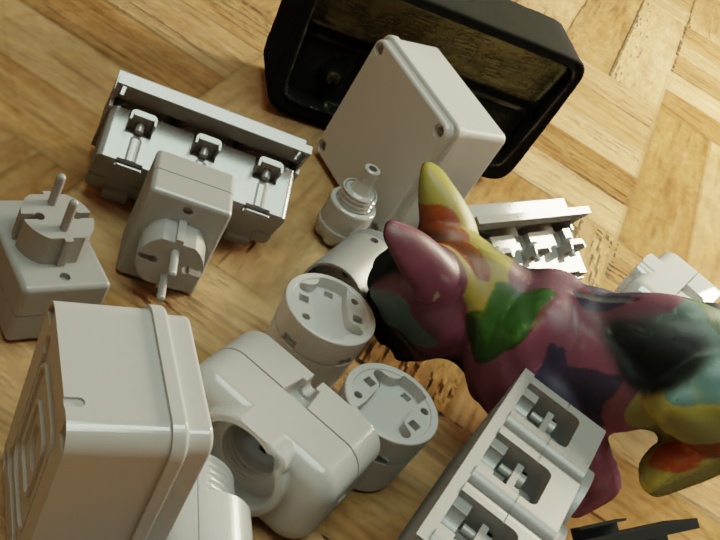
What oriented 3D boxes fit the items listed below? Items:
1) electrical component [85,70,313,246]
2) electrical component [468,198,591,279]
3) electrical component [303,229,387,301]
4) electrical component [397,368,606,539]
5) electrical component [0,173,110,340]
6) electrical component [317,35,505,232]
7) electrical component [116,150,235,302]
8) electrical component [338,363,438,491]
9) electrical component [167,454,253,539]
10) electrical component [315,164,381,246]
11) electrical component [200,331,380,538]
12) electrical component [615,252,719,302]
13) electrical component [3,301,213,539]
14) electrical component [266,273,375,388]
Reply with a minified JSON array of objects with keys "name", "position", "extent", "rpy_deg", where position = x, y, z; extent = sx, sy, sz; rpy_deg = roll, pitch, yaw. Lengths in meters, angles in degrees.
[{"name":"electrical component","position":[-0.102,-0.066,0.665],"extent":[0.121,0.079,0.063],"rpy_deg":[19,62,-18]},{"name":"electrical component","position":[0.101,-0.011,0.756],"extent":[0.121,0.079,0.063],"rpy_deg":[-7,72,-42]},{"name":"electrical component","position":[0.000,0.000,0.685],"extent":[0.043,0.043,0.081],"rpy_deg":[38,35,8]},{"name":"electrical component","position":[0.061,0.130,0.532],"extent":[0.062,0.089,0.150],"rpy_deg":[37,35,8]},{"name":"electrical component","position":[-0.160,-0.014,0.552],"extent":[0.047,0.076,0.065],"rpy_deg":[-4,48,-40]},{"name":"electrical component","position":[0.033,-0.090,0.765],"extent":[0.056,0.108,0.108],"rpy_deg":[2,44,-39]},{"name":"electrical component","position":[-0.105,-0.015,0.604],"extent":[0.047,0.065,0.076],"rpy_deg":[19,37,-18]},{"name":"electrical component","position":[0.007,0.086,0.582],"extent":[0.055,0.047,0.055],"rpy_deg":[20,36,-16]},{"name":"electrical component","position":[-0.070,0.120,0.485],"extent":[0.043,0.043,0.081],"rpy_deg":[15,38,-22]},{"name":"electrical component","position":[-0.004,-0.045,0.721],"extent":[0.035,0.061,0.035],"rpy_deg":[20,36,-15]},{"name":"electrical component","position":[-0.046,0.084,0.538],"extent":[0.095,0.053,0.059],"rpy_deg":[39,36,11]},{"name":"electrical component","position":[0.224,0.028,0.811],"extent":[0.059,0.053,0.095],"rpy_deg":[42,36,15]},{"name":"electrical component","position":[-0.109,0.075,0.451],"extent":[0.057,0.113,0.078],"rpy_deg":[7,42,-27]},{"name":"electrical component","position":[-0.026,0.038,0.616],"extent":[0.055,0.047,0.055],"rpy_deg":[20,36,-16]}]
